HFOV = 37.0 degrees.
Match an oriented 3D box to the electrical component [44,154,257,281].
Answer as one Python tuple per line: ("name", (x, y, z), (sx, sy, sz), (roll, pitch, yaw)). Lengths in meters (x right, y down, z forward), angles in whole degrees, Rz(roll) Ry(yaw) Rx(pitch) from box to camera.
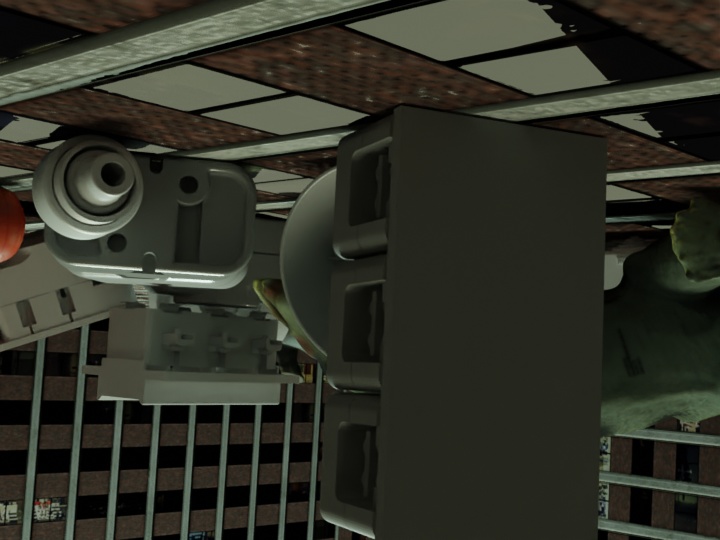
("electrical component", (-0.102, -0.024, 0.523), (0.095, 0.053, 0.059), (4, 175, -12))

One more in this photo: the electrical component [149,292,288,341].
("electrical component", (-0.100, 0.023, 0.818), (0.108, 0.108, 0.060), (0, -179, 32))

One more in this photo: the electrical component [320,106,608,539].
("electrical component", (0.038, 0.023, 0.409), (0.089, 0.150, 0.062), (5, 174, -24))

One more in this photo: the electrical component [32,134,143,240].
("electrical component", (-0.112, -0.036, 0.452), (0.043, 0.043, 0.062), (6, 174, -27))

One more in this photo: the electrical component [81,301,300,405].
("electrical component", (-0.109, 0.056, 0.711), (0.079, 0.063, 0.121), (0, 174, 38))

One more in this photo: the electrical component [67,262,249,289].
("electrical component", (-0.112, -0.020, 0.589), (0.095, 0.053, 0.059), (3, 176, 3))

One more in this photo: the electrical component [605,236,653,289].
("electrical component", (0.184, 0.027, 0.700), (0.100, 0.099, 0.048), (-1, -174, 41))

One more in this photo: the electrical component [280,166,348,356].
("electrical component", (0.020, 0.000, 0.492), (0.099, 0.099, 0.064), (-1, 180, 40))

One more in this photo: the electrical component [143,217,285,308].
("electrical component", (-0.095, -0.006, 0.721), (0.095, 0.059, 0.054), (6, 175, -28))

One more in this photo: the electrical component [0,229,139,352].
("electrical component", (-0.257, 0.019, 0.739), (0.186, 0.060, 0.105), (-18, -168, -16))
